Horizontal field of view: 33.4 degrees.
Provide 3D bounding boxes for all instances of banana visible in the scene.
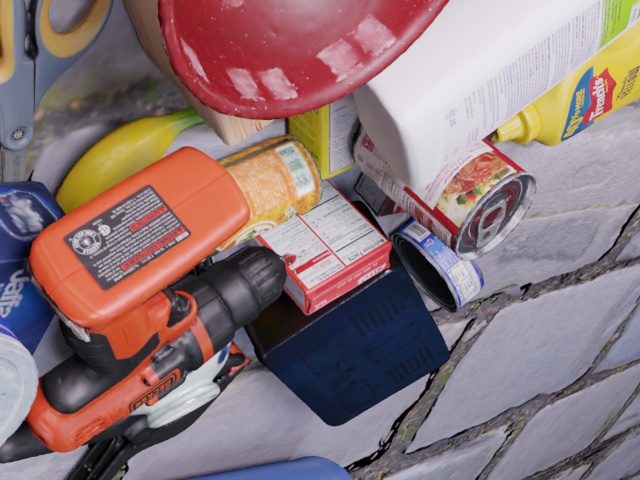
[{"bbox_3d":[-0.126,-0.005,0.625,0.069,0.037,0.198,10,135,-26],"label":"banana"}]

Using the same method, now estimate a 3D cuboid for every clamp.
[{"bbox_3d":[-0.148,0.146,0.820,0.209,0.036,0.165,-29,149,-25],"label":"clamp"}]

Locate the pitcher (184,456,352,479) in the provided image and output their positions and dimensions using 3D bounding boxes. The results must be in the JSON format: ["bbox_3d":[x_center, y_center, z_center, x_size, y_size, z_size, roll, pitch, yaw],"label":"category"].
[{"bbox_3d":[-0.082,0.281,1.008,0.242,0.145,0.149,10,110,-51],"label":"pitcher"}]

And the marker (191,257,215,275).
[{"bbox_3d":[-0.081,0.029,0.765,0.020,0.020,0.121,-34,150,-16],"label":"marker"}]

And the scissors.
[{"bbox_3d":[-0.143,-0.071,0.555,0.096,0.016,0.202,-31,150,-22],"label":"scissors"}]

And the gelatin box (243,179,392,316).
[{"bbox_3d":[-0.005,0.001,0.748,0.073,0.089,0.030,-30,148,-22],"label":"gelatin box"}]

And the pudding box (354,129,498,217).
[{"bbox_3d":[0.087,-0.073,0.816,0.089,0.039,0.114,-13,140,-43],"label":"pudding box"}]

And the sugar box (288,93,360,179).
[{"bbox_3d":[0.025,-0.124,0.663,0.093,0.048,0.176,-32,147,-22],"label":"sugar box"}]

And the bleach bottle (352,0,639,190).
[{"bbox_3d":[0.138,-0.131,0.607,0.250,0.068,0.102,-33,160,-4],"label":"bleach bottle"}]

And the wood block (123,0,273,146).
[{"bbox_3d":[-0.051,-0.150,0.487,0.090,0.090,0.206,-35,151,-12],"label":"wood block"}]

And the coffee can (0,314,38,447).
[{"bbox_3d":[-0.207,0.035,0.486,0.102,0.140,0.103,-31,149,-21],"label":"coffee can"}]

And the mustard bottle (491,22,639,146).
[{"bbox_3d":[0.213,-0.129,0.878,0.191,0.058,0.096,-30,149,-21],"label":"mustard bottle"}]

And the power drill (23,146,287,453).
[{"bbox_3d":[-0.084,0.030,0.584,0.184,0.057,0.188,-37,162,-24],"label":"power drill"}]

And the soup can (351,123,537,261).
[{"bbox_3d":[0.077,-0.044,0.676,0.068,0.102,0.068,-33,149,-23],"label":"soup can"}]

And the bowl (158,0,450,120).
[{"bbox_3d":[-0.006,-0.128,0.419,0.162,0.055,0.162,-30,149,-21],"label":"bowl"}]

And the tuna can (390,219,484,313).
[{"bbox_3d":[0.100,0.019,0.907,0.033,0.086,0.086,-39,151,-11],"label":"tuna can"}]
